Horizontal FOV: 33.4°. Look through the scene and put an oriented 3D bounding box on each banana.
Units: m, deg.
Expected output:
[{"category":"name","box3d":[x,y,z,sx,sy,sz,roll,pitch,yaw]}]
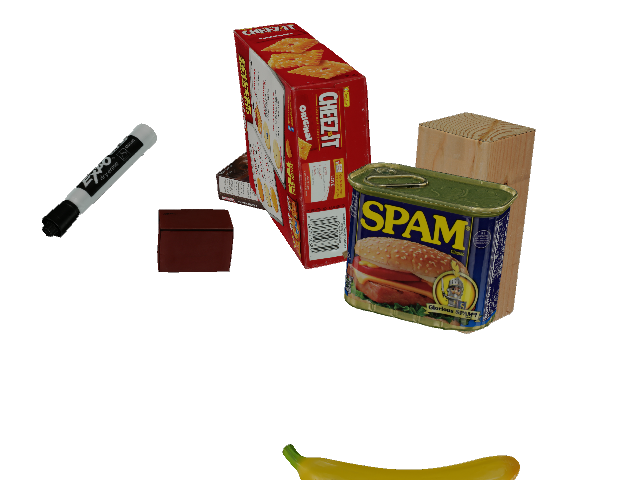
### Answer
[{"category":"banana","box3d":[0.069,0.191,0.854,0.197,0.037,0.069,6,38,-6]}]

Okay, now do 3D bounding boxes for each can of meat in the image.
[{"category":"can of meat","box3d":[0.066,0.004,0.668,0.102,0.084,0.057,13,22,23]}]

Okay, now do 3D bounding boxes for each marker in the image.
[{"category":"marker","box3d":[-0.166,-0.045,0.803,0.020,0.020,0.121,0,41,43]}]

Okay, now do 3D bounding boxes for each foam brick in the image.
[{"category":"foam brick","box3d":[-0.134,0.000,1.138,0.078,0.051,0.053,0,25,-10]}]

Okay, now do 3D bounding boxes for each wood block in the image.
[{"category":"wood block","box3d":[0.155,-0.020,1.123,0.090,0.206,0.090,21,26,38]}]

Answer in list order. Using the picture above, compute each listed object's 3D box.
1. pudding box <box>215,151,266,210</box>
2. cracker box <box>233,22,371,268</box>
[{"category":"pudding box","box3d":[-0.063,-0.079,1.322,0.090,0.039,0.113,13,34,23]},{"category":"cracker box","box3d":[-0.017,-0.094,0.969,0.072,0.164,0.214,-10,25,-13]}]
